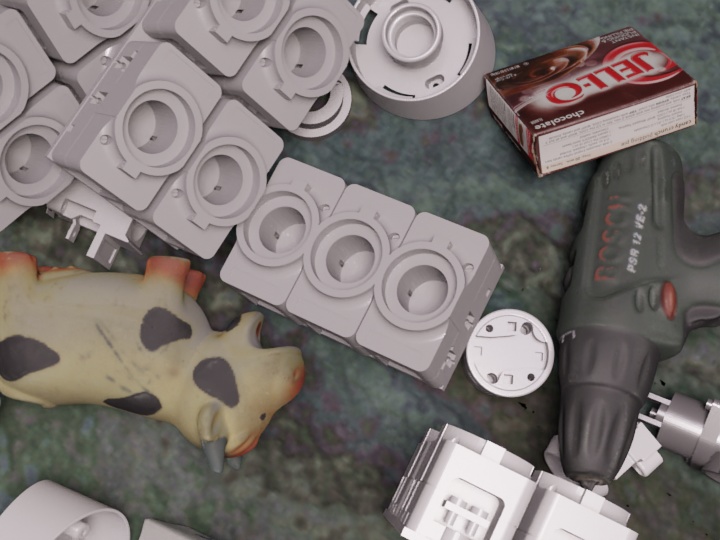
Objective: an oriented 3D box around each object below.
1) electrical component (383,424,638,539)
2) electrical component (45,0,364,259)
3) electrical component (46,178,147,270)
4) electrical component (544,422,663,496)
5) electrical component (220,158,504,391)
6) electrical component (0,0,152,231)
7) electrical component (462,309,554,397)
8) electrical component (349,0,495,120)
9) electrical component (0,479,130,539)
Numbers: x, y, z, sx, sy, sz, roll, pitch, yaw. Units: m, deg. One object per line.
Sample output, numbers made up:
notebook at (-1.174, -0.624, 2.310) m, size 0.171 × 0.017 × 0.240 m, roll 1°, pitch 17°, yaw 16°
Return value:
electrical component at (0.078, 0.139, 0.609) m, size 0.105 × 0.186 × 0.060 m, roll 26°, pitch 81°, yaw 3°
electrical component at (-0.089, -0.113, 0.661) m, size 0.105 × 0.060 × 0.186 m, roll 39°, pitch 78°, yaw -35°
electrical component at (-0.167, -0.046, 0.708) m, size 0.064 × 0.042 × 0.081 m, roll 23°, pitch 80°, yaw 4°
electrical component at (0.152, 0.114, 0.687) m, size 0.055 × 0.048 × 0.066 m, roll -38°, pitch 83°, yaw -15°
electrical component at (0.000, 0.000, 0.671) m, size 0.150 × 0.061 × 0.089 m, roll 23°, pitch 80°, yaw 22°
electrical component at (-0.191, -0.123, 0.662) m, size 0.186 × 0.105 × 0.060 m, roll -45°, pitch 42°, yaw -21°
electrical component at (0.093, 0.056, 0.694) m, size 0.055 × 0.047 × 0.055 m, roll 0°, pitch 80°, yaw -1°
electrical component at (0.041, -0.154, 0.733) m, size 0.099 × 0.064 × 0.099 m, roll -1°, pitch 86°, yaw 11°
electrical component at (-0.189, 0.178, 0.643) m, size 0.064 × 0.099 × 0.099 m, roll 28°, pitch 81°, yaw 10°
